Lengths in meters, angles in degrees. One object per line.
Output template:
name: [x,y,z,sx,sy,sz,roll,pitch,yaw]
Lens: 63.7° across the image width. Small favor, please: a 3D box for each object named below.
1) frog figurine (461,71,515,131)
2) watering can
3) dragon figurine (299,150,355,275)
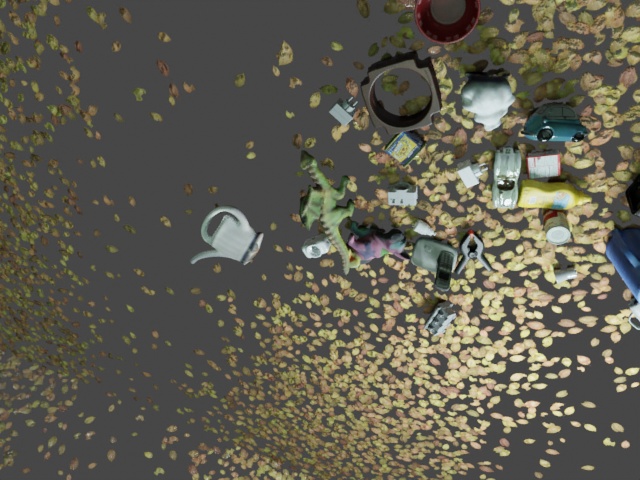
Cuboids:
frog figurine: [0.447,-0.366,1.378,0.137,0.125,0.157,-6,112,-2]
watering can: [-0.344,0.016,1.906,0.224,0.106,0.340,31,128,-5]
dragon figurine: [0.005,-0.081,1.604,0.121,0.244,0.411,-12,87,36]
